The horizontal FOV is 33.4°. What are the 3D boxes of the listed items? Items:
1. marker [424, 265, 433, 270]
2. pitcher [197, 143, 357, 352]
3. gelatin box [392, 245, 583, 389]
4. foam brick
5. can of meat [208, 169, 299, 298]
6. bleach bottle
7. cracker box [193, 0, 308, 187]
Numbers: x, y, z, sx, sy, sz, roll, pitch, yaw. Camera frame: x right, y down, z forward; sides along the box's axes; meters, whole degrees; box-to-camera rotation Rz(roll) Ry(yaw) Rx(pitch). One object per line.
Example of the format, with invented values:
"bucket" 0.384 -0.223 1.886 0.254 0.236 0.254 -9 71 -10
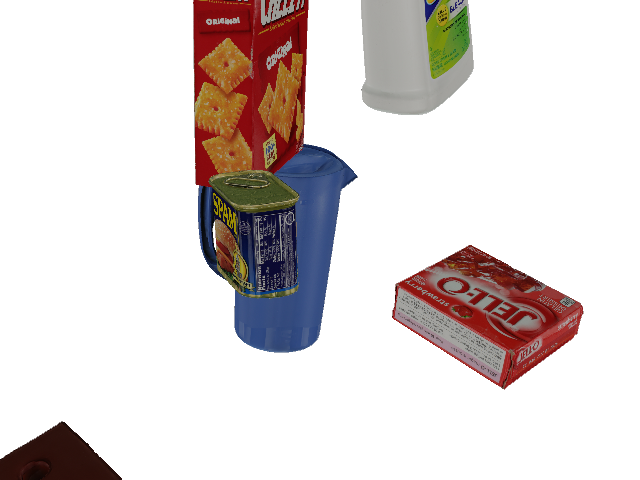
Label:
"marker" 0.109 0.049 1.009 0.020 0.020 0.121 0 15 2
"pitcher" -0.056 0.009 1.297 0.149 0.243 0.144 17 25 28
"gelatin box" 0.100 0.043 0.643 0.073 0.030 0.089 -25 42 -39
"foam brick" -0.113 0.132 0.481 0.052 0.051 0.078 -31 44 -31
"can of meat" -0.056 -0.006 0.902 0.057 0.084 0.102 -9 21 -19
"bleach bottle" 0.064 -0.227 0.788 0.068 0.251 0.102 14 39 32
"cracker box" -0.065 -0.174 1.064 0.072 0.214 0.164 9 22 15
